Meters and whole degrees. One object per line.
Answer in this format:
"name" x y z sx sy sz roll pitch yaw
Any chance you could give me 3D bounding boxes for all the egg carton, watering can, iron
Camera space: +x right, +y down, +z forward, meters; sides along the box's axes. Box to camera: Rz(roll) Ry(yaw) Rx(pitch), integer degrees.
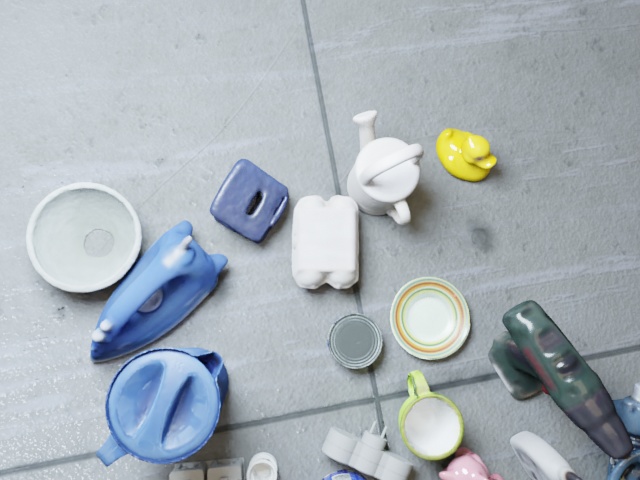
"egg carton" 0.008 0.003 0.908 0.107 0.069 0.150 0 82 -4
"watering can" 0.095 -0.109 0.866 0.101 0.194 0.173 -44 87 -8
"iron" -0.260 0.087 0.842 0.118 0.141 0.258 42 82 2

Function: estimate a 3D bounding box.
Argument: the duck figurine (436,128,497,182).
"duck figurine" 0.243 -0.147 0.936 0.104 0.086 0.077 41 82 2

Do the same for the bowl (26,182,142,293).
"bowl" -0.352 -0.001 0.881 0.167 0.074 0.167 1 82 -4

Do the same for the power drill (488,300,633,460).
"power drill" 0.332 0.196 0.835 0.075 0.208 0.229 -32 85 -7

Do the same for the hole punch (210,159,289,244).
"hole punch" -0.107 -0.060 0.897 0.101 0.091 0.109 29 82 0

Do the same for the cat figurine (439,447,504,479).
"cat figurine" 0.234 0.363 0.851 0.128 0.117 0.067 37 82 2

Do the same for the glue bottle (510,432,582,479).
"glue bottle" 0.337 0.332 0.835 0.037 0.173 0.078 -27 85 -7

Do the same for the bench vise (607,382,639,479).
"bench vise" 0.471 0.321 0.822 0.121 0.219 0.207 -15 84 -5
